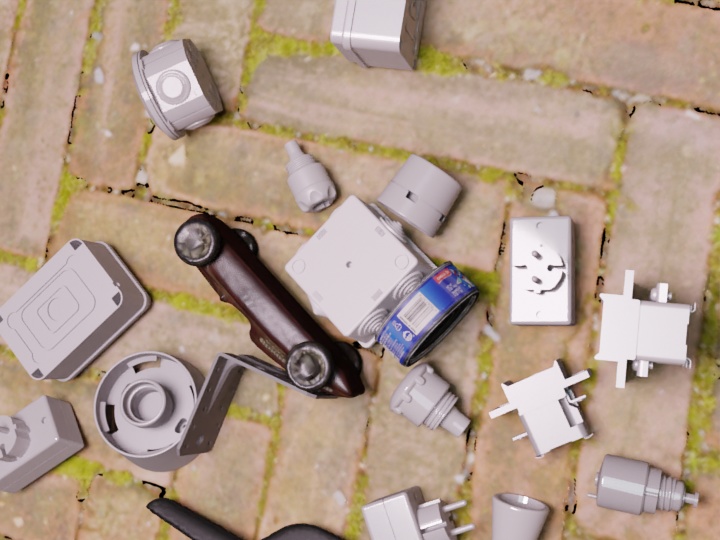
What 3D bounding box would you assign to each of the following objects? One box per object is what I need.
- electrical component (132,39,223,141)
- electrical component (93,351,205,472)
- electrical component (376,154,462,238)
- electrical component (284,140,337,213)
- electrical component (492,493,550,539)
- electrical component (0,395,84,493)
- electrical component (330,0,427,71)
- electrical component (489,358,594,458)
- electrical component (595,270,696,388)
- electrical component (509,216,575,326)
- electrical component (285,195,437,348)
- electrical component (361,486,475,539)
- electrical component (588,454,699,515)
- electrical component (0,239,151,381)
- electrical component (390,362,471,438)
[{"bbox_3d":[-0.156,-0.155,0.914,0.051,0.080,0.080,-23,80,8],"label":"electrical component"},{"bbox_3d":[-0.176,0.119,0.917,0.099,0.064,0.099,-2,73,8],"label":"electrical component"},{"bbox_3d":[0.049,-0.060,0.861,0.055,0.055,0.047,34,91,16],"label":"electrical component"},{"bbox_3d":[-0.046,-0.080,0.899,0.035,0.035,0.061,-30,76,12],"label":"electrical component"},{"bbox_3d":[0.118,0.209,0.826,0.044,0.044,0.065,12,93,16],"label":"electrical component"},{"bbox_3d":[-0.298,0.147,0.926,0.083,0.076,0.047,-34,61,11],"label":"electrical component"},{"bbox_3d":[0.019,-0.224,0.870,0.057,0.078,0.113,9,88,14],"label":"electrical component"},{"bbox_3d":[0.145,0.106,0.826,0.081,0.042,0.063,-26,83,13],"label":"electrical component"},{"bbox_3d":[0.204,0.045,0.773,0.063,0.121,0.078,5,87,14],"label":"electrical component"},{"bbox_3d":[0.137,0.000,0.819,0.047,0.076,0.083,0,85,16],"label":"electrical component"},{"bbox_3d":[0.000,0.000,0.865,0.099,0.048,0.099,-47,65,8],"label":"electrical component"},{"bbox_3d":[0.051,0.202,0.841,0.077,0.047,0.065,-22,80,13],"label":"electrical component"},{"bbox_3d":[0.212,0.163,0.803,0.078,0.040,0.040,10,88,16],"label":"electrical component"},{"bbox_3d":[-0.249,0.035,0.935,0.113,0.057,0.078,-42,76,9],"label":"electrical component"},{"bbox_3d":[0.058,0.107,0.850,0.062,0.048,0.048,37,96,7],"label":"electrical component"}]
